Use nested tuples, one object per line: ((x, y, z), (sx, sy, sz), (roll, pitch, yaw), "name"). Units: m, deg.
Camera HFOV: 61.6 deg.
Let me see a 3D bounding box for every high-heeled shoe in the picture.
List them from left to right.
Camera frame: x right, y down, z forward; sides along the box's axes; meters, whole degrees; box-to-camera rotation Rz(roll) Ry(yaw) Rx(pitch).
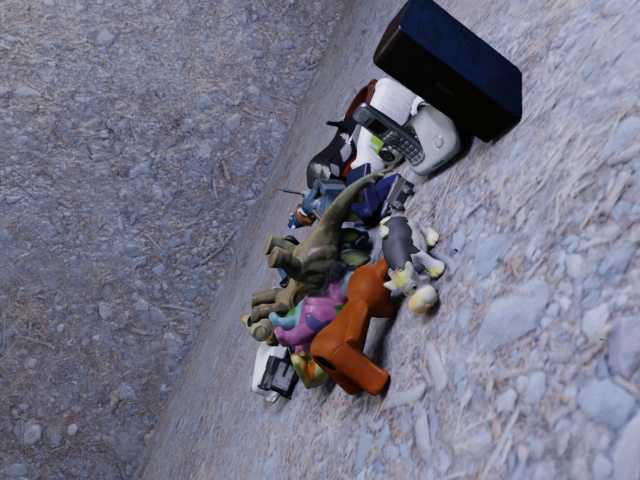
((0.051, -0.177, 1.283), (0.086, 0.145, 0.248), (16, 99, 46), "high-heeled shoe")

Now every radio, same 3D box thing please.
((0.200, -0.264, 0.818), (0.073, 0.229, 0.131), (-40, 24, 49), "radio")

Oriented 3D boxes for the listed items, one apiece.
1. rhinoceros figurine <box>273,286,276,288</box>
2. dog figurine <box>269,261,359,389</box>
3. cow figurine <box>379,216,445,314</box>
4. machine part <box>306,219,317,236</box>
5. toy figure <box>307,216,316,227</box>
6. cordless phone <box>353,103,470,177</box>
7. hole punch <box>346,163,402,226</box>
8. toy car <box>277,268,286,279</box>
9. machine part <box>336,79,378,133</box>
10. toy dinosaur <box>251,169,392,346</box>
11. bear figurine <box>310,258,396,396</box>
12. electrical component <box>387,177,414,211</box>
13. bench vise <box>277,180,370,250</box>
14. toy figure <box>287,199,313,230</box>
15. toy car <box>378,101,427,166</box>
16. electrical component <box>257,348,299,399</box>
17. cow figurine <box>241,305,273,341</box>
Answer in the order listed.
((-0.109, 0.186, 1.417), (0.112, 0.073, 0.190), (-62, 15, 11), "rhinoceros figurine")
((0.028, 0.147, 0.985), (0.219, 0.191, 0.108), (-29, 13, -2), "dog figurine")
((0.132, 0.030, 0.813), (0.068, 0.098, 0.167), (-46, 22, 32), "cow figurine")
((0.034, -0.045, 1.305), (0.243, 0.079, 0.079), (-50, 20, 43), "machine part")
((0.029, -0.085, 1.388), (0.180, 0.082, 0.089), (-51, 24, 45), "toy figure")
((0.159, -0.205, 0.945), (0.146, 0.184, 0.089), (-35, 28, 62), "cordless phone")
((0.102, -0.099, 1.155), (0.142, 0.092, 0.115), (-11, 58, 67), "hole punch")
((-0.060, 0.065, 1.377), (0.103, 0.161, 0.109), (-28, 4, -4), "toy car")
((0.119, -0.318, 1.460), (0.201, 0.087, 0.201), (-32, 36, 63), "machine part")
((-0.011, 0.051, 1.047), (0.105, 0.198, 0.470), (-102, 29, -53), "toy dinosaur")
((0.074, 0.133, 0.864), (0.196, 0.132, 0.120), (-51, 9, -29), "bear figurine")
((0.158, -0.091, 1.070), (0.063, 0.021, 0.094), (-61, 16, 12), "electrical component")
((0.005, -0.005, 1.174), (0.224, 0.129, 0.240), (36, 121, 32), "bench vise")
((-0.029, -0.075, 1.340), (0.154, 0.058, 0.064), (-48, 8, 39), "toy figure")
((0.187, -0.221, 1.129), (0.202, 0.056, 0.073), (-33, 28, 60), "toy car")
((-0.080, 0.277, 1.167), (0.048, 0.075, 0.119), (-25, 46, 67), "electrical component")
((-0.083, 0.162, 1.253), (0.195, 0.085, 0.127), (-34, 14, -10), "cow figurine")
